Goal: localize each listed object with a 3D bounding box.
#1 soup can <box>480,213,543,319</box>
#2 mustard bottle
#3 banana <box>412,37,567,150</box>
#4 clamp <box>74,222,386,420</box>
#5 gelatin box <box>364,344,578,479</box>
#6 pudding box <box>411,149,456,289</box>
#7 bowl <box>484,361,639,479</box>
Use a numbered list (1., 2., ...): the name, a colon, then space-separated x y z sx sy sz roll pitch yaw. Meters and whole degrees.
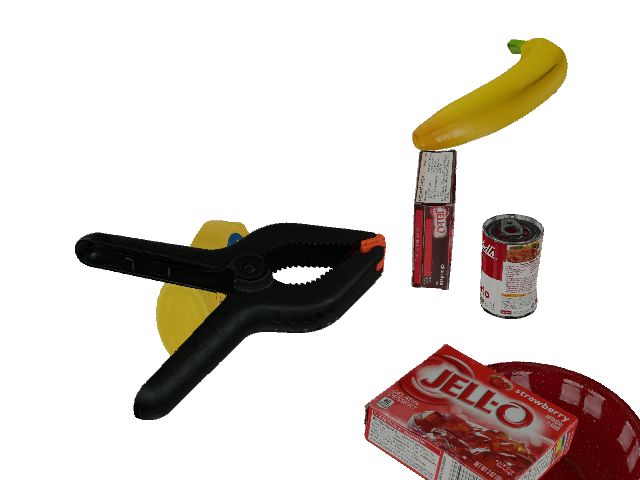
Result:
1. soup can: 0.218 0.030 1.219 0.068 0.102 0.068 -2 29 1
2. mustard bottle: -0.112 0.034 1.104 0.058 0.096 0.191 5 31 11
3. banana: 0.141 -0.113 0.808 0.070 0.037 0.197 -11 20 39
4. clamp: -0.057 0.026 0.725 0.209 0.036 0.165 -19 47 -23
5. gelatin box: 0.079 0.099 0.570 0.089 0.030 0.073 29 41 31
6. pudding box: 0.106 -0.022 0.988 0.039 0.090 0.113 3 31 5
7. bowl: 0.151 0.160 0.768 0.162 0.055 0.162 -1 35 0
